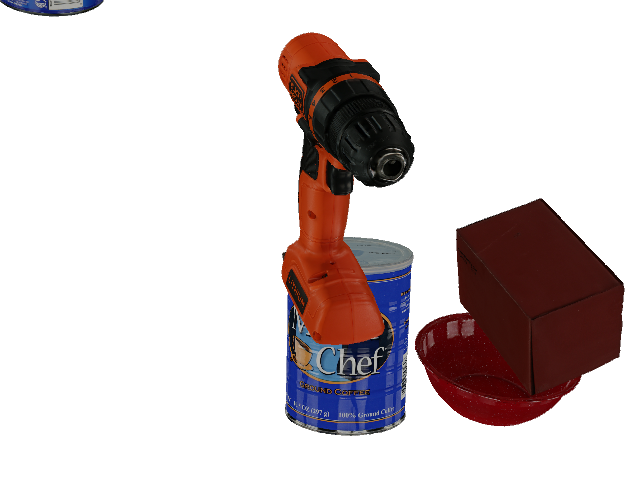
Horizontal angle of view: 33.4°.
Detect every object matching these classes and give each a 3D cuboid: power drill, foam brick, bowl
[{"bbox_3d":[0.015,-0.027,0.710,0.057,0.188,0.184,-5,31,-14],"label":"power drill"},{"bbox_3d":[0.107,0.026,0.529,0.051,0.053,0.078,-19,41,-11],"label":"foam brick"},{"bbox_3d":[0.170,0.133,1.045,0.162,0.055,0.162,5,26,-2],"label":"bowl"}]

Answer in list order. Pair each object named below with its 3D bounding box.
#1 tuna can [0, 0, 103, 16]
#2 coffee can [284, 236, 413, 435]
[{"bbox_3d":[-0.202,-0.200,0.797,0.086,0.034,0.086,6,36,-4],"label":"tuna can"},{"bbox_3d":[0.022,0.076,0.881,0.103,0.140,0.103,1,13,0],"label":"coffee can"}]
